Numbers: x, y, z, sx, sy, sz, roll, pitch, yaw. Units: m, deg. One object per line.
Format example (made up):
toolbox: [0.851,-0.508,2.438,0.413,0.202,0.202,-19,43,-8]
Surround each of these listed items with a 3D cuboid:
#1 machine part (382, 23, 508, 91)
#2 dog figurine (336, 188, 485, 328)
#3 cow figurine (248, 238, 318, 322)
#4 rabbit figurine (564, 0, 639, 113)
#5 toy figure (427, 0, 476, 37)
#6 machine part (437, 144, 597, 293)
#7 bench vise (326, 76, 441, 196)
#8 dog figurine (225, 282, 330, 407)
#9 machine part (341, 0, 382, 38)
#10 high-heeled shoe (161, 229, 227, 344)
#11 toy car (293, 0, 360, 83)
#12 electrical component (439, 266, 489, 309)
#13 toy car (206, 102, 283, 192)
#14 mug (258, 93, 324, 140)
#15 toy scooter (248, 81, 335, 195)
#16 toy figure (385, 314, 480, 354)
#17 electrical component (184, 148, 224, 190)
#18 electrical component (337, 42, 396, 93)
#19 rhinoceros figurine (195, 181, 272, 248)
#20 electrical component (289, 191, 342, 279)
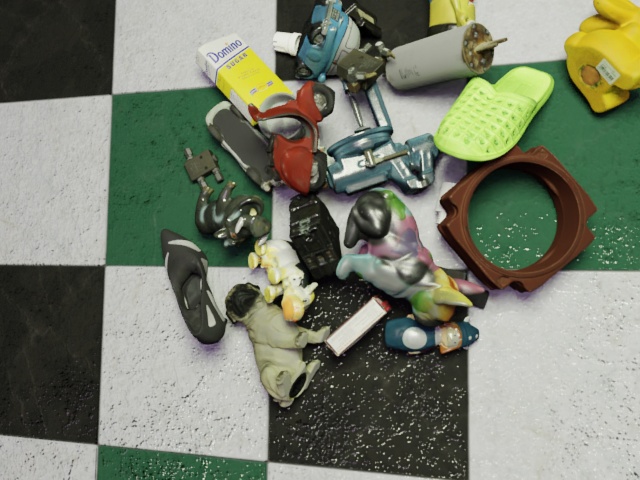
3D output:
machine part: [0.188,-0.290,0.865,0.243,0.079,0.079,7,87,53]
dog figurine: [0.149,0.032,0.840,0.219,0.108,0.191,21,110,24]
cow figurine: [-0.051,0.068,0.931,0.167,0.098,0.068,58,138,33]
rabbit figurine: [0.479,-0.307,0.846,0.173,0.121,0.162,-32,69,-4]
toy figure: [0.223,-0.398,0.915,0.089,0.082,0.180,-7,92,48]
machine part: [0.305,-0.034,0.843,0.201,0.087,0.201,-40,90,0]
bench vise: [0.101,-0.186,0.914,0.224,0.129,0.240,-20,86,9]
dog figurine: [-0.101,0.183,0.957,0.191,0.121,0.172,23,89,28]
machine part: [0.057,-0.421,0.967,0.039,0.084,0.139,-45,67,33]
high-heeled shoe: [-0.245,0.079,0.964,0.086,0.145,0.249,-40,80,8]
toy car: [0.018,-0.345,0.939,0.103,0.161,0.109,16,70,-15]
electrical component: [0.220,0.086,0.900,0.119,0.047,0.074,20,91,16]
toy car: [-0.134,-0.175,1.002,0.073,0.056,0.202,-42,79,1]
mug: [-0.046,-0.214,0.954,0.110,0.107,0.080,-15,91,9]
toy scooter: [-0.051,-0.164,0.865,0.135,0.075,0.183,3,109,-7]
toy figure: [0.188,0.160,0.899,0.155,0.058,0.064,-1,124,12]
electrical component: [-0.226,-0.144,1.038,0.063,0.021,0.094,-30,79,10]
electrical component: [0.074,-0.287,0.882,0.078,0.045,0.102,40,66,20]
rhinoceros figurine: [-0.158,-0.040,0.946,0.191,0.073,0.112,7,68,45]
electrical component: [-0.002,-0.003,0.916,0.058,0.134,0.115,-20,39,14]
